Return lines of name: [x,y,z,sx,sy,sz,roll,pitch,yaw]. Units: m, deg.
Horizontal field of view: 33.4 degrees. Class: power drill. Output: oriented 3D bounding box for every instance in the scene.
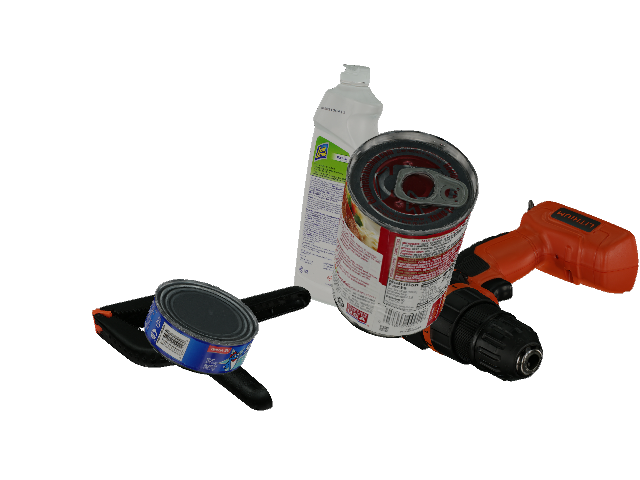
power drill: [0.143,0.032,0.786,0.187,0.057,0.185,-17,28,-29]

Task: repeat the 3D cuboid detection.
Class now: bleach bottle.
bleach bottle: [0.031,-0.058,1.135,0.103,0.251,0.067,16,16,37]

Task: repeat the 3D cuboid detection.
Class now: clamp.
clamp: [-0.121,0.096,1.027,0.210,0.036,0.164,2,36,6]

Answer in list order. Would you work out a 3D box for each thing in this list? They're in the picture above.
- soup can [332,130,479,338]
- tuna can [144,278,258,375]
soup can: [0.043,0.000,0.580,0.068,0.068,0.102,0,-37,-5]
tuna can: [-0.094,0.068,0.840,0.086,0.034,0.086,20,23,-9]
